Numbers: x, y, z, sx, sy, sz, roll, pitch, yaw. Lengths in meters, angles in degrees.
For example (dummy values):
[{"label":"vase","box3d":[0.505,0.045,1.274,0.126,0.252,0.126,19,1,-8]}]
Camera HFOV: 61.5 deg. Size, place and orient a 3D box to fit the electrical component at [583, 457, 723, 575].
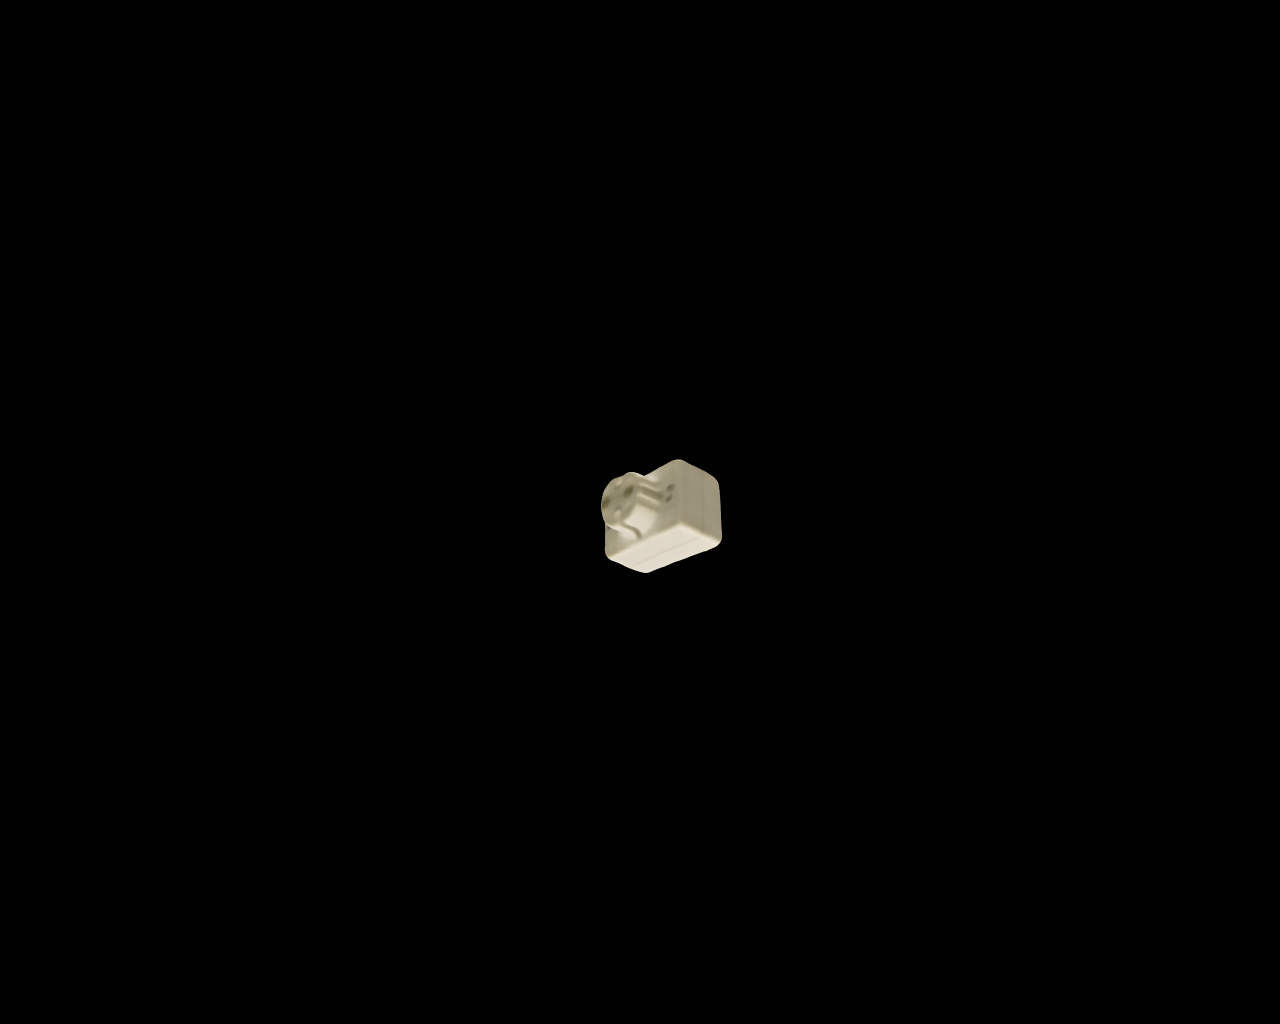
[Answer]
[{"label":"electrical component","box3d":[0.001,-0.003,0.650,0.065,0.047,0.076,-25,-37,38]}]
